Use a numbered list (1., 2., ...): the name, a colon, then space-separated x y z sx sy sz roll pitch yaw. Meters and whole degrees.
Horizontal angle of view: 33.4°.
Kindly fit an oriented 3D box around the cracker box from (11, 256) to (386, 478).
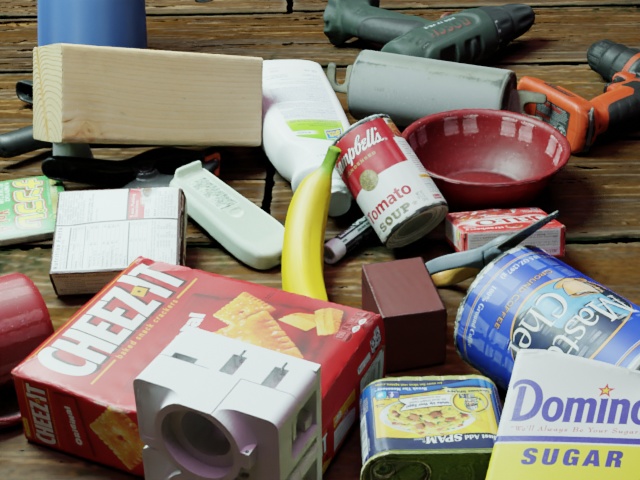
1. cracker box: -0.081 0.095 0.757 0.214 0.072 0.164 13 35 23

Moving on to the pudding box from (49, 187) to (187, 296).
1. pudding box: -0.172 0.000 0.919 0.113 0.039 0.090 -4 55 1

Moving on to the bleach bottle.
1. bleach bottle: -0.018 -0.101 1.074 0.102 0.068 0.251 -5 34 -10

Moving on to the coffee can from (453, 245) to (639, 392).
1. coffee can: 0.178 0.079 0.741 0.102 0.103 0.140 -22 38 -29

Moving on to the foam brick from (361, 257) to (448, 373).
1. foam brick: 0.065 0.056 0.829 0.051 0.053 0.078 -6 33 -7

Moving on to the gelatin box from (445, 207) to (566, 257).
1. gelatin box: 0.160 -0.006 0.925 0.089 0.030 0.073 -4 14 -5

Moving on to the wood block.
1. wood block: -0.167 -0.139 1.046 0.205 0.091 0.090 -2 7 -31

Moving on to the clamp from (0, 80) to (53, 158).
1. clamp: -0.248 -0.142 1.171 0.209 0.036 0.164 -6 33 -10

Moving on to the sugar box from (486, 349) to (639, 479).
1. sugar box: 0.139 0.153 0.608 0.093 0.048 0.176 10 66 18

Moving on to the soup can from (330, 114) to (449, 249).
1. soup can: 0.060 -0.051 0.947 0.068 0.069 0.102 -21 68 -28

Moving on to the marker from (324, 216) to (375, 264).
1. marker: 0.043 -0.013 0.971 0.020 0.020 0.120 21 39 32

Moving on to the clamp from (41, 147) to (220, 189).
1. clamp: -0.172 -0.049 1.022 0.171 0.039 0.120 -10 47 -18

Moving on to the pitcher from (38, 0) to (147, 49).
1. pitcher: -0.267 -0.302 1.233 0.149 0.243 0.144 16 32 17

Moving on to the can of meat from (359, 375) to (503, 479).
1. can of meat: 0.075 0.134 0.702 0.102 0.057 0.084 -1 30 0

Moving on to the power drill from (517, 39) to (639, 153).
1. power drill: 0.307 -0.162 1.158 0.187 0.057 0.185 -18 36 -24

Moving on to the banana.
1. banana: -0.010 0.009 0.890 0.037 0.070 0.197 11 50 -10

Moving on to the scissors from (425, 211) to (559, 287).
1. scissors: 0.152 0.009 0.825 0.096 0.016 0.202 3 -16 -28

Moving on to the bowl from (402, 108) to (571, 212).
1. bowl: 0.155 -0.068 1.019 0.162 0.055 0.162 -1 32 1

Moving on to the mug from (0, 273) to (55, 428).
1. mug: -0.241 0.082 0.783 0.081 0.093 0.117 -18 66 -32
